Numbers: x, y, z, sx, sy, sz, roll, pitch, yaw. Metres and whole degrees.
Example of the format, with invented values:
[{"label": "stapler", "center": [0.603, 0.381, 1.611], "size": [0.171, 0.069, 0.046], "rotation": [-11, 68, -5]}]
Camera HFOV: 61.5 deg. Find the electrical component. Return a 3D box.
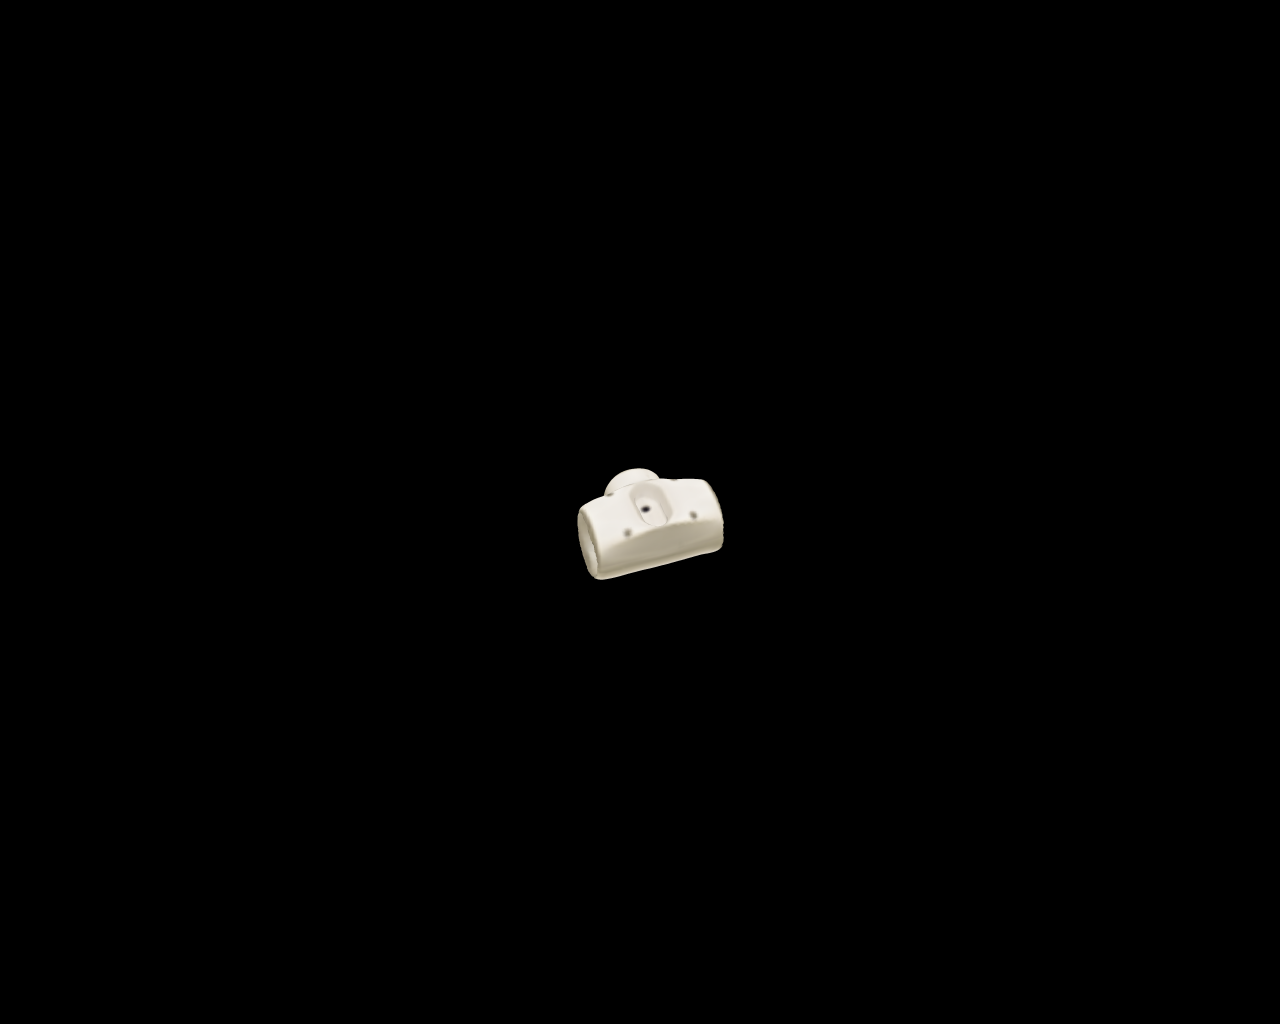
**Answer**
[{"label": "electrical component", "center": [0.001, -0.003, 0.650], "size": [0.077, 0.043, 0.079], "rotation": [-13, 47, -12]}]
